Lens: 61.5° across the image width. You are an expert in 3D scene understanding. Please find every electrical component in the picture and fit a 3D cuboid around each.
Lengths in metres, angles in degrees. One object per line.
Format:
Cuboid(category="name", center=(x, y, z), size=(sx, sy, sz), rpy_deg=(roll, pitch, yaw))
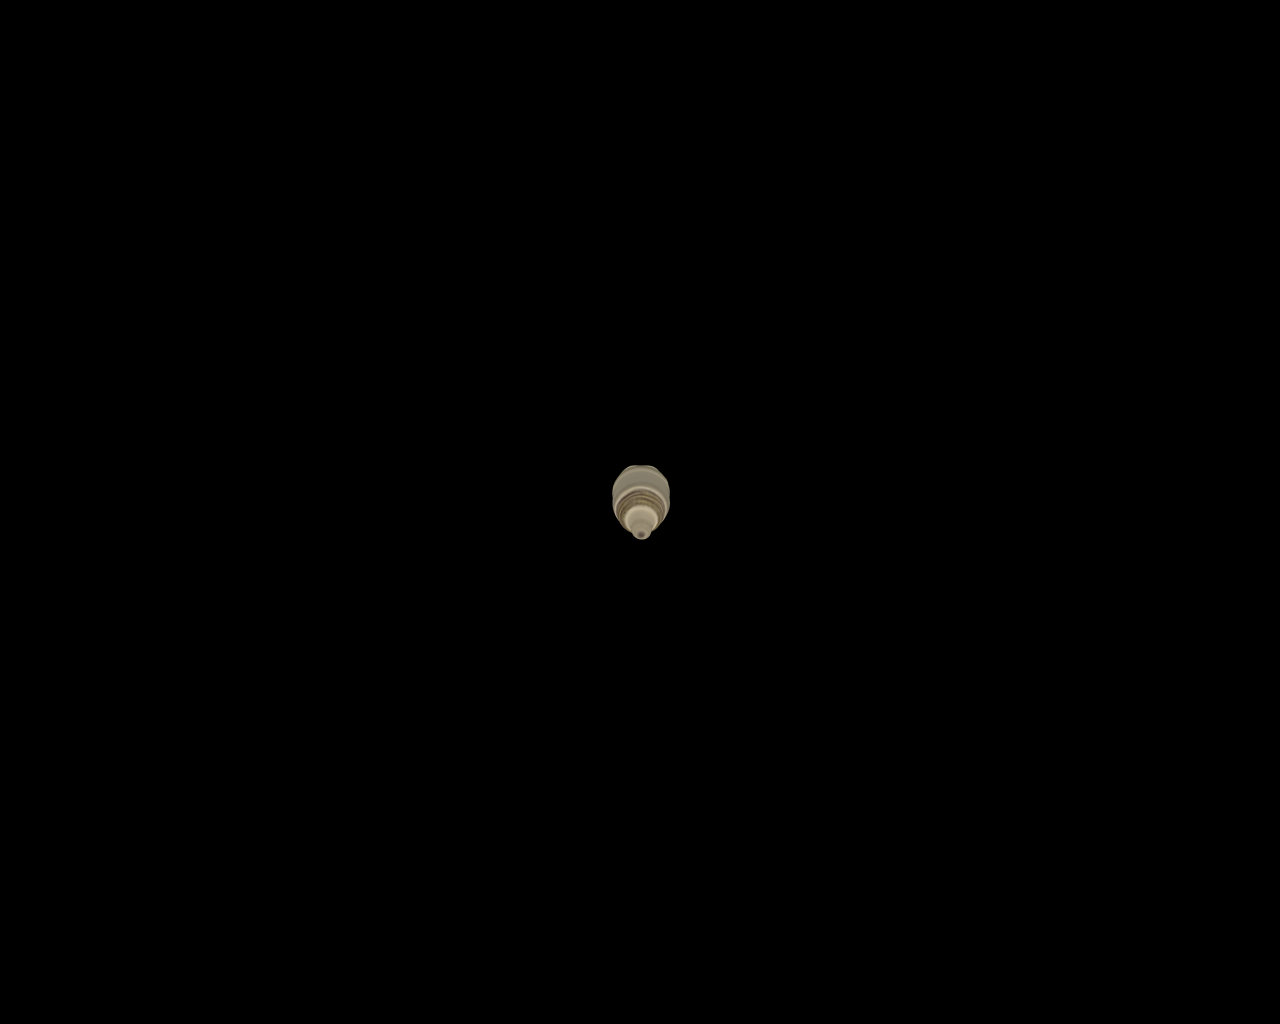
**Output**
Cuboid(category="electrical component", center=(0.001, -0.003, 0.650), size=(0.035, 0.035, 0.061), rpy_deg=(0, 32, 0))
